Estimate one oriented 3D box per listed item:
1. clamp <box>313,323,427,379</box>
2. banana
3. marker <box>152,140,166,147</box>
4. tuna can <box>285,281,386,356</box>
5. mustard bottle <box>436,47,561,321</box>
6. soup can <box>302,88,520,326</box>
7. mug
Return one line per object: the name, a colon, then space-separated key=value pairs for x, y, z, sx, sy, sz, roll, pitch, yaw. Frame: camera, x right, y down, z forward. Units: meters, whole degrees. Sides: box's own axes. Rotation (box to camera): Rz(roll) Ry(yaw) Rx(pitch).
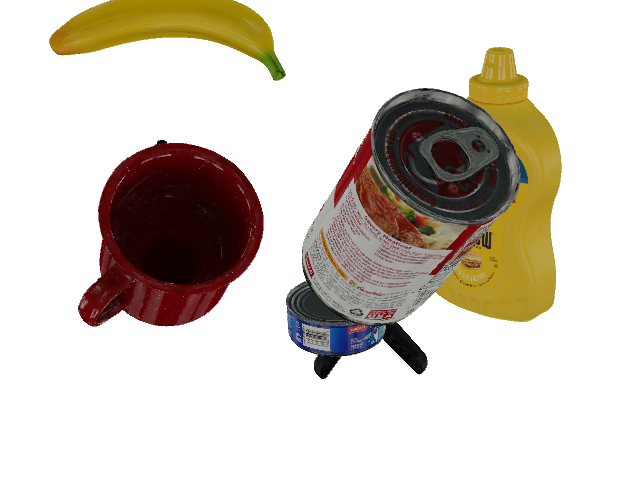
clamp: x=0.061 y=0.087 z=1.187 sx=0.120 sy=0.171 sz=0.039 roll=7 pitch=-43 yaw=2
banana: x=-0.125 y=-0.179 z=0.897 sx=0.198 sy=0.069 sz=0.037 roll=5 pitch=-34 yaw=-1
marker: x=-0.156 y=-0.043 z=1.062 sx=0.020 sy=0.121 sz=0.020 roll=1 pitch=29 yaw=-1
tuna can: x=0.014 y=0.064 z=0.913 sx=0.086 sy=0.034 sz=0.086 roll=-2 pitch=25 yaw=1
mustard bottle: x=0.125 y=-0.042 z=0.766 sx=0.058 sy=0.192 sz=0.096 roll=-22 pitch=30 yaw=-40
soup can: x=0.038 y=-0.011 z=0.486 sx=0.068 sy=0.068 sz=0.102 roll=0 pitch=-30 yaw=-21
mug: x=-0.095 y=0.009 z=0.627 sx=0.117 sy=0.093 sz=0.082 roll=-46 pitch=-5 yaw=-27
